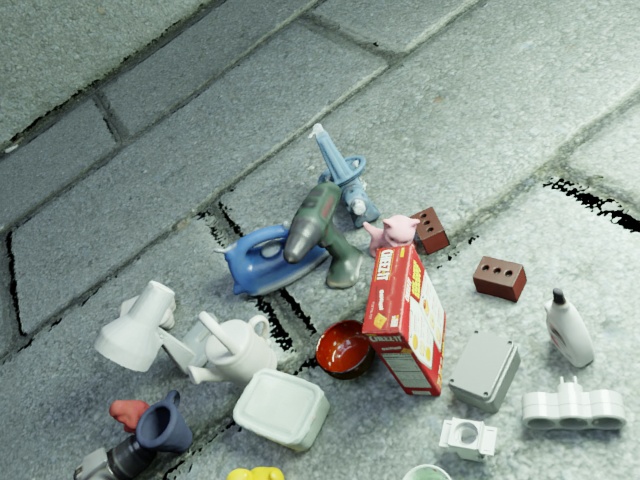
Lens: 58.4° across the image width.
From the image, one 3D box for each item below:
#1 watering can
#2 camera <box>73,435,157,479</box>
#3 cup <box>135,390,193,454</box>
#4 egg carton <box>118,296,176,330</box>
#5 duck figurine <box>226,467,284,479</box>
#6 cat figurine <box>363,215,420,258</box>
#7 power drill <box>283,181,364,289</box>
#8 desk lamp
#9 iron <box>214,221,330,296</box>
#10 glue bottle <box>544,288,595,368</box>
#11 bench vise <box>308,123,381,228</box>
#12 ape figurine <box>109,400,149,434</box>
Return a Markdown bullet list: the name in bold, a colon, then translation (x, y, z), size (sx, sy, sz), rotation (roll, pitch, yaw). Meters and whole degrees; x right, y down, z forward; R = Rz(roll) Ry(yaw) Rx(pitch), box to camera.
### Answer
- **watering can**: translation (-0.174, 0.210, 1.098), size (0.100, 0.195, 0.173), rotation (8, 57, 37)
- **camera**: translation (-0.384, 0.440, 1.086), size (0.137, 0.101, 0.142), rotation (-38, 42, -5)
- **cup**: translation (-0.285, 0.359, 1.104), size (0.091, 0.095, 0.118), rotation (-2, 51, 31)
- **egg carton**: translation (-0.416, 0.181, 1.368), size (0.150, 0.070, 0.107), rotation (-24, 43, 12)
- **duck figurine**: translation (-0.118, 0.411, 0.958), size (0.104, 0.086, 0.077), rotation (-27, 42, 8)
- **cat figurine**: translation (0.145, -0.013, 1.162), size (0.127, 0.118, 0.067), rotation (10, 58, 38)
- **power drill**: translation (0.011, 0.004, 1.161), size (0.075, 0.209, 0.230), rotation (-6, 49, 28)
- **desk lamp**: translation (-0.329, 0.195, 1.194), size (0.117, 0.214, 0.203), rotation (26, 69, 44)
- **iron**: translation (-0.100, 0.018, 1.268), size (0.258, 0.142, 0.118), rotation (-25, 43, 10)
- **glue bottle**: translation (0.366, 0.122, 0.858), size (0.037, 0.174, 0.078), rotation (-35, 42, -1)
- **bench vise**: translation (0.060, -0.149, 1.263), size (0.121, 0.220, 0.206), rotation (-40, 42, -6)
- **ape figurine**: translation (-0.396, 0.358, 1.176), size (0.076, 0.092, 0.077), rotation (-40, 42, -6)
